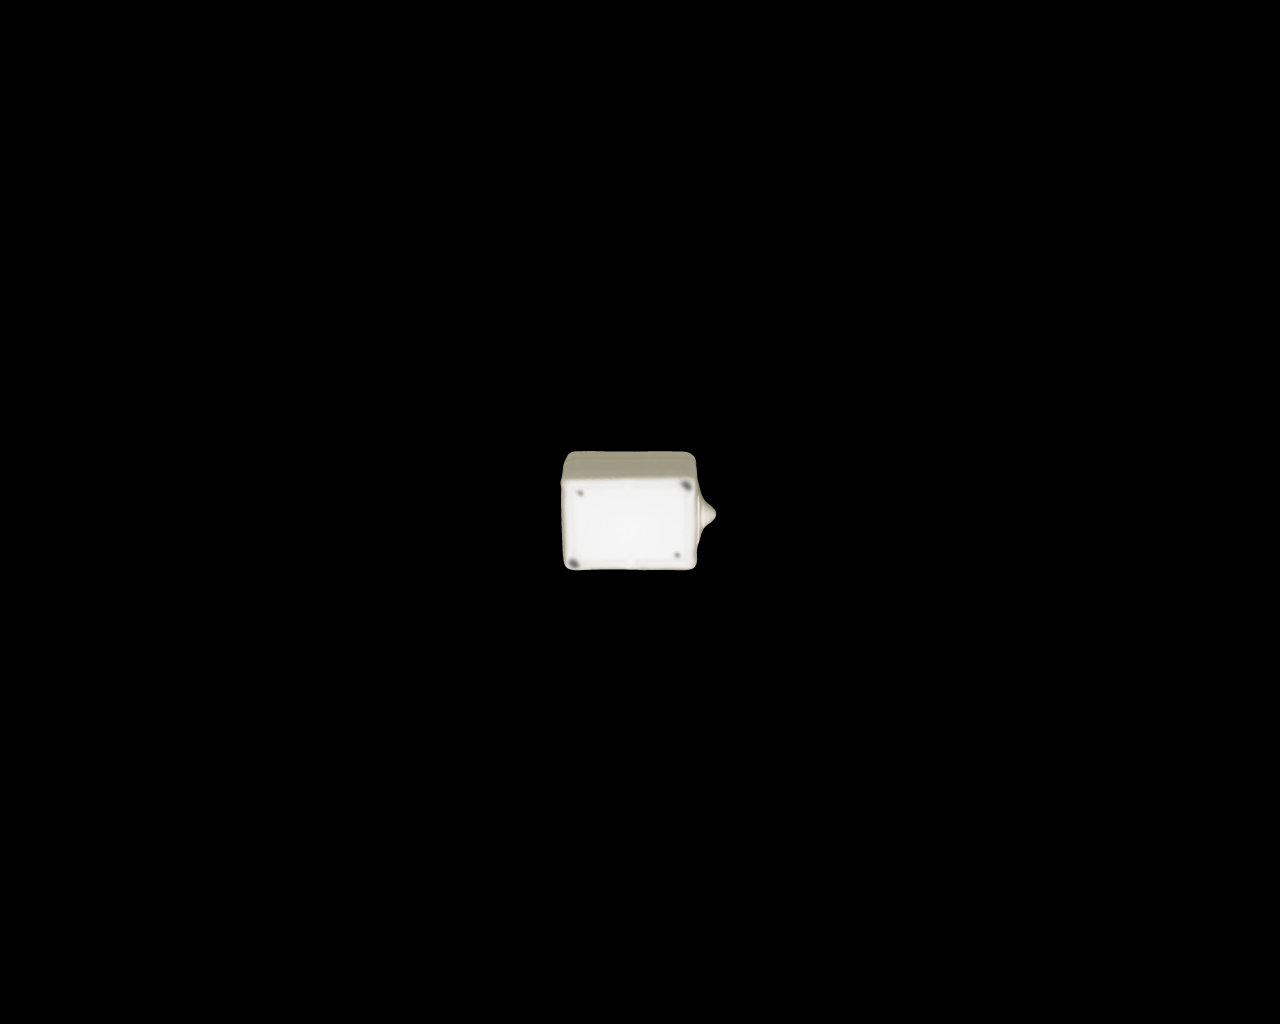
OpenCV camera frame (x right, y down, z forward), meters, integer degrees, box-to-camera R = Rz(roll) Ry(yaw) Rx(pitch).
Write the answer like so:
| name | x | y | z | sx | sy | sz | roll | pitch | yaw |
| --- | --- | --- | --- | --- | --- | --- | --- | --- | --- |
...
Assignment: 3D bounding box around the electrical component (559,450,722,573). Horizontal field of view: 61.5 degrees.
| name | x | y | z | sx | sy | sz | roll | pitch | yaw |
| --- | --- | --- | --- | --- | --- | --- | --- | --- | --- |
| electrical component | 0.001 | -0.003 | 0.650 | 0.096 | 0.061 | 0.061 | 0 | 21 | 0 |
